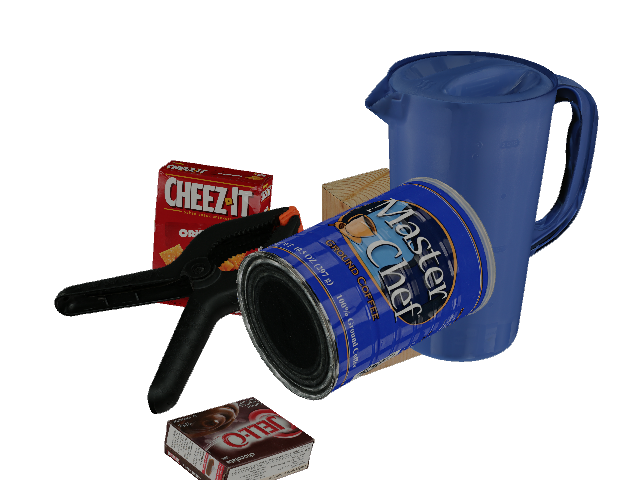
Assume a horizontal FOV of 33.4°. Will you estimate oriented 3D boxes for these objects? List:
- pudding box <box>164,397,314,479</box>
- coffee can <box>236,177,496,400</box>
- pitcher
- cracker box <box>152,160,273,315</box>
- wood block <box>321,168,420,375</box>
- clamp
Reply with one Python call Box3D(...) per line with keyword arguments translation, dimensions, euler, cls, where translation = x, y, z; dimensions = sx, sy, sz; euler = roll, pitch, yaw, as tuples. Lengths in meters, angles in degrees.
Box3D(translation=(-0.076, 0.192, 1.001), dimensions=(0.113, 0.039, 0.090), euler=(-11, 28, -45), cls="pudding box")
Box3D(translation=(0.031, 0.029, 0.705), dimensions=(0.140, 0.103, 0.103), euler=(-25, 14, -31), cls="coffee can")
Box3D(translation=(0.128, -0.027, 0.881), dimensions=(0.149, 0.243, 0.144), euler=(17, 32, 30), cls="pitcher")
Box3D(translation=(-0.166, -0.001, 1.616), dimensions=(0.164, 0.214, 0.072), euler=(9, 18, 9), cls="cracker box")
Box3D(translation=(0.060, 0.036, 1.210), dimensions=(0.090, 0.206, 0.090), euler=(-16, 32, -26), cls="wood block")
Box3D(translation=(-0.105, 0.034, 0.871), dimensions=(0.165, 0.036, 0.209), euler=(29, 58, 36), cls="clamp")
